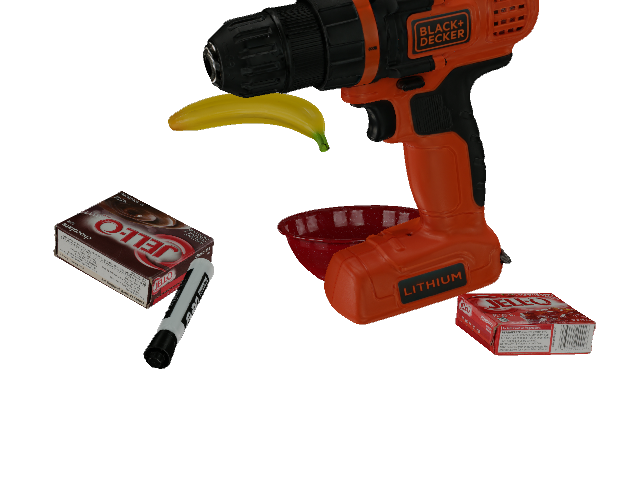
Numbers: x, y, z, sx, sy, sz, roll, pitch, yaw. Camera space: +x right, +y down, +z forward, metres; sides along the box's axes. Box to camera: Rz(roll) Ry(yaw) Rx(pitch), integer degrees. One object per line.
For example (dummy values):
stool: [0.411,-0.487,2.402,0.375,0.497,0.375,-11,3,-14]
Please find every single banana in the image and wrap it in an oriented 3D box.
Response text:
banana: [-0.077,-0.145,1.235,0.198,0.037,0.069,8,41,16]

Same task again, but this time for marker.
marker: [-0.100,0.051,0.759,0.020,0.020,0.121,0,30,12]

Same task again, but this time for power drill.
power drill: [0.034,-0.050,0.581,0.184,0.188,0.057,-15,32,-17]

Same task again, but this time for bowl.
bowl: [0.038,0.006,1.083,0.162,0.055,0.162,-3,13,1]

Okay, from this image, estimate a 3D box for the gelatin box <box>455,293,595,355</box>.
gelatin box: [0.163,0.066,0.859,0.089,0.030,0.073,1,15,-17]

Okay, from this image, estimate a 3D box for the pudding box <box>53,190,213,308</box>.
pudding box: [-0.166,0.006,0.952,0.114,0.039,0.089,25,33,22]
